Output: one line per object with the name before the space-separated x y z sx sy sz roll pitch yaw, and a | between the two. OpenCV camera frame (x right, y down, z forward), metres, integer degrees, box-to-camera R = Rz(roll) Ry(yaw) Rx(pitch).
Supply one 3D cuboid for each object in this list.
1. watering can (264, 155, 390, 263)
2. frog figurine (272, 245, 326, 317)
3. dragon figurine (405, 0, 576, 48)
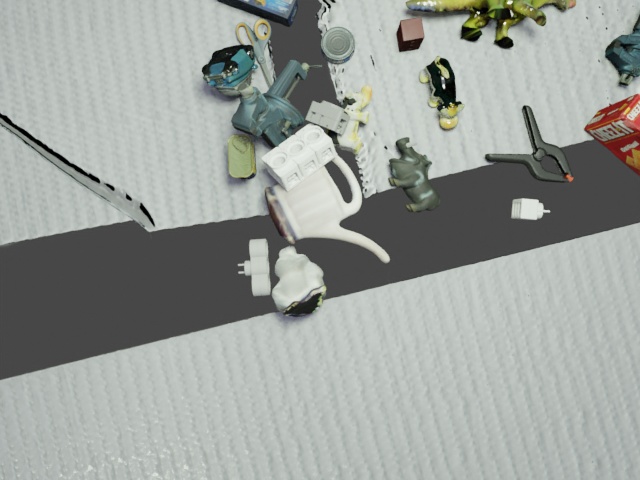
watering can | 0.004 -0.061 1.219 0.224 0.102 0.352 -26 70 0
frog figurine | -0.061 0.101 1.251 0.137 0.121 0.162 -40 53 10
dragon figurine | 0.429 -0.614 1.254 0.410 0.120 0.246 15 73 0
